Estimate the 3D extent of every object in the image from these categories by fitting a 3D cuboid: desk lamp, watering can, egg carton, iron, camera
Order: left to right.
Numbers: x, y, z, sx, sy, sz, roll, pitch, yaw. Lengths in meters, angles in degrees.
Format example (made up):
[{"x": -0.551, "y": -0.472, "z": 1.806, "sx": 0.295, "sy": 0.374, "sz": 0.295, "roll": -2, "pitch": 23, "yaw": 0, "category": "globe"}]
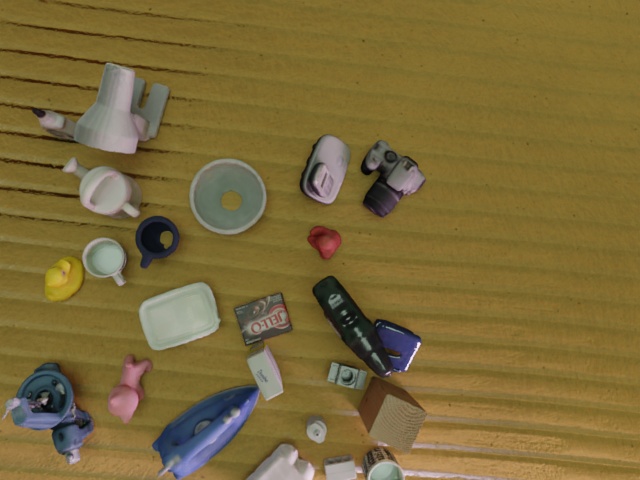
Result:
[{"x": -0.456, "y": -0.105, "z": 1.200, "sx": 0.173, "sy": 0.194, "sz": 0.101, "roll": 15, "pitch": 86, "yaw": -2, "category": "watering can"}, {"x": -0.415, "y": -0.270, "z": 1.202, "sx": 0.118, "sy": 0.213, "sz": 0.203, "roll": 15, "pitch": 86, "yaw": -2, "category": "desk lamp"}, {"x": -0.234, "y": 0.402, "z": 1.211, "sx": 0.258, "sy": 0.141, "sz": 0.118, "roll": -38, "pitch": 89, "yaw": -4, "category": "iron"}, {"x": -0.090, "y": 0.524, "z": 1.249, "sx": 0.107, "sy": 0.069, "sz": 0.150, "roll": 45, "pitch": 86, "yaw": 0, "category": "egg carton"}, {"x": 0.146, "y": -0.131, "z": 1.280, "sx": 0.143, "sy": 0.100, "sz": 0.137, "roll": 37, "pitch": 86, "yaw": 0, "category": "camera"}]

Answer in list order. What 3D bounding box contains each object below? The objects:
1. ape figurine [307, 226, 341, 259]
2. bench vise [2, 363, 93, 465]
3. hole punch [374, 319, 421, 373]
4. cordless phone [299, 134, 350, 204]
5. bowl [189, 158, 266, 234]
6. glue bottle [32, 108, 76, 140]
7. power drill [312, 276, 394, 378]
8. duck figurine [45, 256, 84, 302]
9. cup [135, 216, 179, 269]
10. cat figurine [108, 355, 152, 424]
[{"x": 0.012, "y": 0.005, "z": 1.270, "sx": 0.076, "sy": 0.092, "sz": 0.078, "roll": -6, "pitch": 87, "yaw": -3, "category": "ape figurine"}, {"x": -0.540, "y": 0.354, "z": 1.159, "sx": 0.121, "sy": 0.219, "sz": 0.207, "roll": -44, "pitch": 90, "yaw": -4, "category": "bench vise"}, {"x": 0.160, "y": 0.238, "z": 1.266, "sx": 0.108, "sy": 0.091, "sz": 0.101, "roll": 20, "pitch": 86, "yaw": -2, "category": "hole punch"}, {"x": 0.014, "y": -0.161, "z": 1.233, "sx": 0.094, "sy": 0.185, "sz": 0.148, "roll": 18, "pitch": 86, "yaw": -2, "category": "cordless phone"}, {"x": -0.201, "y": -0.093, "z": 1.273, "sx": 0.167, "sy": 0.074, "sz": 0.167, "roll": 0, "pitch": 87, "yaw": -3, "category": "bowl"}, {"x": -0.563, "y": -0.250, "z": 1.213, "sx": 0.078, "sy": 0.173, "sz": 0.037, "roll": 12, "pitch": 86, "yaw": -2, "category": "glue bottle"}, {"x": 0.067, "y": 0.178, "z": 1.206, "sx": 0.075, "sy": 0.208, "sz": 0.230, "roll": -37, "pitch": 89, "yaw": -4, "category": "power drill"}, {"x": -0.565, "y": 0.084, "z": 1.239, "sx": 0.077, "sy": 0.086, "sz": 0.104, "roll": 28, "pitch": 86, "yaw": -1, "category": "duck figurine"}, {"x": -0.351, "y": 0.009, "z": 1.249, "sx": 0.091, "sy": 0.095, "sz": 0.118, "roll": 24, "pitch": 86, "yaw": -1, "category": "cup"}, {"x": -0.412, "y": 0.318, "z": 1.218, "sx": 0.067, "sy": 0.117, "sz": 0.128, "roll": 10, "pitch": 86, "yaw": -2, "category": "cat figurine"}]
